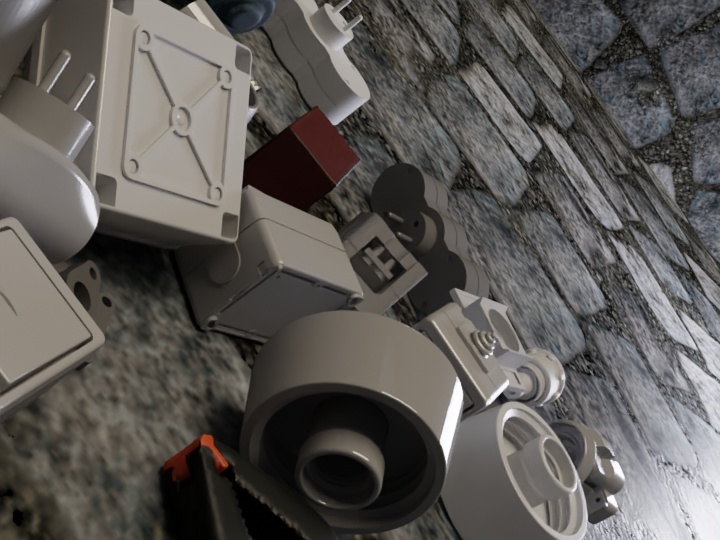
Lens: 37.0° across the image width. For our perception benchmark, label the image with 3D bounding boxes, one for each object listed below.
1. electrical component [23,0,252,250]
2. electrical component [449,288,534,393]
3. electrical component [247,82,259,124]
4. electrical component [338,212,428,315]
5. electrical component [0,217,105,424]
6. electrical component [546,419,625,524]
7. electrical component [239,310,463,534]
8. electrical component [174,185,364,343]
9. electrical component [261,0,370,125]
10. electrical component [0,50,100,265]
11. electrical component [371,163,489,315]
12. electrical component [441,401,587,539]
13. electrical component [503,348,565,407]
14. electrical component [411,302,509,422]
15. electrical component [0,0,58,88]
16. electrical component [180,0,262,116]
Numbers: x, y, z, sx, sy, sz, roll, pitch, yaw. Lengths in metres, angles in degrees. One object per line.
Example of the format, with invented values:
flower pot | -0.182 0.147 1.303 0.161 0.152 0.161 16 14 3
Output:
electrical component | -0.109 -0.072 0.531 0.109 0.056 0.108 16 76 -57
electrical component | 0.083 0.058 0.782 0.042 0.064 0.081 19 41 -54
electrical component | -0.096 -0.099 0.657 0.048 0.055 0.066 38 27 -35
electrical component | 0.000 0.000 0.684 0.050 0.056 0.089 49 -3 -7
electrical component | -0.139 0.023 0.385 0.061 0.061 0.096 54 22 -3
electrical component | 0.162 0.148 0.822 0.057 0.058 0.078 38 27 -43
electrical component | -0.006 0.080 0.518 0.108 0.108 0.060 46 29 -21
electrical component | -0.048 0.000 0.602 0.096 0.062 0.061 22 38 -53
electrical component | -0.031 -0.199 0.910 0.138 0.074 0.052 59 22 11
electrical component | -0.133 -0.050 0.428 0.044 0.079 0.077 27 -9 24
electrical component | 0.045 -0.026 0.841 0.074 0.052 0.138 23 38 -52
electrical component | 0.105 0.138 0.702 0.108 0.060 0.108 39 32 -31
electrical component | 0.134 0.090 0.869 0.062 0.048 0.048 -9 66 -59
electrical component | 0.040 0.065 0.639 0.061 0.096 0.061 56 22 5
electrical component | -0.192 -0.117 0.462 0.108 0.060 0.108 28 12 -7
electrical component | -0.097 -0.136 0.725 0.081 0.043 0.043 53 22 -5
